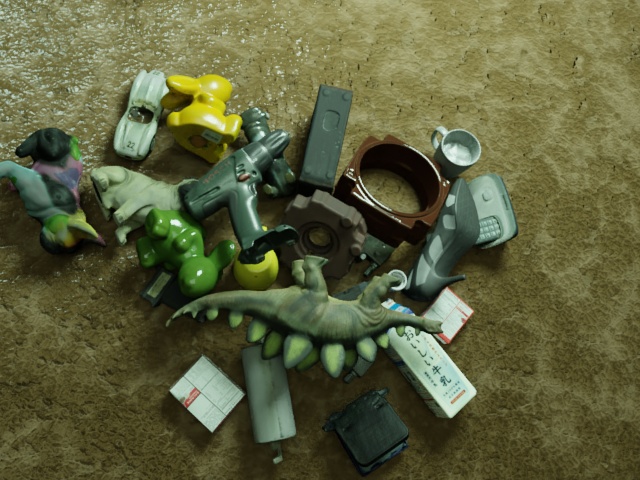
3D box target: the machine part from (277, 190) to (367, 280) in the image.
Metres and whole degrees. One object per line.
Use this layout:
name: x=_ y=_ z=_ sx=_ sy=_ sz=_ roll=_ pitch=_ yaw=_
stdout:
machine part: x=-0.002 y=-0.003 z=1.016 sx=0.180 sy=0.056 sz=0.179 roll=6 pitch=116 yaw=12

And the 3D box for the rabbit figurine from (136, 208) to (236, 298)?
rabbit figurine: x=-0.238 y=0.041 z=0.981 sx=0.159 sy=0.121 sz=0.170 roll=4 pitch=41 yaw=-47

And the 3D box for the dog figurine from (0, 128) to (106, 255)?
dog figurine: x=-0.474 y=-0.080 z=1.002 sx=0.219 sy=0.108 sz=0.191 roll=40 pitch=71 yaw=0

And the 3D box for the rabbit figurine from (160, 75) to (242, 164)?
rabbit figurine: x=-0.235 y=-0.261 z=1.073 sx=0.162 sy=0.122 sz=0.173 roll=20 pitch=60 yaw=-15

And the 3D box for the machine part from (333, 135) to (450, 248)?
machine part: x=0.144 y=-0.101 z=1.068 sx=0.201 sy=0.087 sz=0.201 roll=31 pitch=53 yaw=2

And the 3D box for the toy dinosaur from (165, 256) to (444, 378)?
toy dinosaur: x=-0.020 y=0.129 z=0.933 sx=0.472 sy=0.105 sz=0.198 roll=10 pitch=76 yaw=1

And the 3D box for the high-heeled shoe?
high-heeled shoe: x=0.234 y=0.002 z=1.073 sx=0.086 sy=0.145 sz=0.249 roll=29 pitch=60 yaw=-35

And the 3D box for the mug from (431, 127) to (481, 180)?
mug: x=0.268 y=-0.177 z=1.122 sx=0.081 sy=0.107 sz=0.109 roll=-39 pitch=79 yaw=-17

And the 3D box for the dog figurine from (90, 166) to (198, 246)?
dog figurine: x=-0.325 y=-0.097 z=1.039 sx=0.190 sy=0.121 sz=0.172 roll=-26 pitch=82 yaw=-28

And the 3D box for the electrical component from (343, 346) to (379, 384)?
electrical component: x=0.068 y=0.227 z=1.029 sx=0.063 sy=0.021 sz=0.094 roll=43 pitch=75 yaw=5

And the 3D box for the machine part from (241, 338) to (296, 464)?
machine part: x=-0.093 y=0.272 z=0.968 sx=0.079 sy=0.079 sz=0.243 roll=-10 pitch=76 yaw=-10

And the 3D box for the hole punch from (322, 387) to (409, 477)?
hole punch: x=0.092 y=0.351 z=0.976 sx=0.142 sy=0.092 sz=0.116 roll=-30 pitch=51 yaw=-11

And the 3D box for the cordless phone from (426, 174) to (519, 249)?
cordless phone: x=0.301 y=-0.046 z=1.111 sx=0.184 sy=0.088 sz=0.146 roll=-14 pitch=77 yaw=5

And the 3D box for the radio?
radio: x=0.009 y=-0.186 z=1.078 sx=0.073 sy=0.131 sz=0.229 roll=11 pitch=73 yaw=-2

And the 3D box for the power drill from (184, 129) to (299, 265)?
power drill: x=-0.116 y=-0.074 z=0.957 sx=0.232 sy=0.086 sz=0.207 roll=-30 pitch=71 yaw=-1

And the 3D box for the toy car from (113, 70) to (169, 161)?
toy car: x=-0.357 y=-0.256 z=1.088 sx=0.073 sy=0.056 sz=0.201 roll=14 pitch=74 yaw=-3

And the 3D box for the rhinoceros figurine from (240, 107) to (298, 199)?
rhinoceros figurine: x=-0.102 y=-0.175 z=1.075 sx=0.073 sy=0.112 sz=0.190 roll=-26 pitch=93 yaw=15

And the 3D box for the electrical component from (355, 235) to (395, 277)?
electrical component: x=0.107 y=0.014 z=1.081 sx=0.102 sy=0.045 sz=0.078 roll=-41 pitch=82 yaw=-16

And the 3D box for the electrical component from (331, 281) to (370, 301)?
electrical component: x=0.076 y=0.112 z=1.037 sx=0.119 sy=0.075 sz=0.048 roll=-18 pitch=77 yaw=-15

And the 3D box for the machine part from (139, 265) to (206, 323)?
machine part: x=-0.264 y=0.109 z=1.012 sx=0.139 sy=0.039 sz=0.084 roll=28 pitch=65 yaw=3
